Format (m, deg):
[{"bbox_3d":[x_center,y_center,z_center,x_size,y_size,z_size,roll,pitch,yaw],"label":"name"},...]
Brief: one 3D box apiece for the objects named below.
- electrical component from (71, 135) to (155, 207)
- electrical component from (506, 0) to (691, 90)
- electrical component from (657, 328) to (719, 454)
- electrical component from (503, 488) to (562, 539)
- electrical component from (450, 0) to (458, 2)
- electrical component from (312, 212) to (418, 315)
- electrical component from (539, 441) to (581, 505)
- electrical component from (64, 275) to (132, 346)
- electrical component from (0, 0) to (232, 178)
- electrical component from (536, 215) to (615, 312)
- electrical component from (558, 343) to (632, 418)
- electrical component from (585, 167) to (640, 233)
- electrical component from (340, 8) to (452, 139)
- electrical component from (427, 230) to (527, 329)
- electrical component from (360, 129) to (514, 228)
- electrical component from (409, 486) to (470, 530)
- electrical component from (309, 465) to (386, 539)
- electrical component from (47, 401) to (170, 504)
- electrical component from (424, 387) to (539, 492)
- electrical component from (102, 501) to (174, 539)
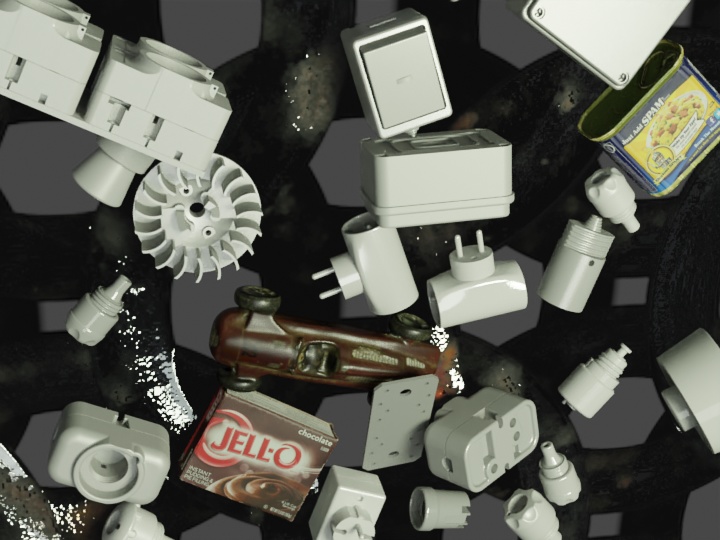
[{"bbox_3d":[-0.187,-0.083,0.823,0.045,0.045,0.055,35,100,-21],"label":"electrical component"},{"bbox_3d":[0.190,-0.216,0.840,0.109,0.056,0.108,32,102,-21],"label":"electrical component"},{"bbox_3d":[0.308,0.113,0.968,0.060,0.108,0.108,-30,114,8],"label":"electrical component"},{"bbox_3d":[0.167,0.239,1.021,0.043,0.043,0.062,-41,115,6],"label":"electrical component"},{"bbox_3d":[0.063,-0.238,0.814,0.062,0.048,0.048,31,102,-14],"label":"electrical component"},{"bbox_3d":[0.000,0.000,0.893,0.079,0.044,0.077,-21,113,-3],"label":"electrical component"},{"bbox_3d":[0.184,0.188,1.009,0.035,0.035,0.061,-24,112,-2],"label":"electrical component"},{"bbox_3d":[-0.209,0.030,0.869,0.035,0.035,0.061,40,96,-22],"label":"electrical component"},{"bbox_3d":[-0.189,-0.142,0.766,0.186,0.105,0.060,22,105,-19],"label":"electrical component"},{"bbox_3d":[0.188,-0.009,0.928,0.043,0.043,0.081,16,107,-17],"label":"electrical component"},{"bbox_3d":[0.216,0.098,0.977,0.040,0.040,0.078,37,100,-22],"label":"electrical component"},{"bbox_3d":[0.220,-0.057,0.921,0.035,0.035,0.061,-39,116,5],"label":"electrical component"},{"bbox_3d":[0.031,-0.146,0.833,0.062,0.061,0.096,-20,113,-3],"label":"electrical component"},{"bbox_3d":[0.097,0.004,0.915,0.077,0.043,0.079,-13,113,-6],"label":"electrical component"},{"bbox_3d":[0.060,-0.074,0.858,0.113,0.078,0.057,-6,109,-9],"label":"electrical component"},{"bbox_3d":[0.074,0.221,0.998,0.046,0.040,0.040,6,110,-20],"label":"electrical component"},{"bbox_3d":[-0.009,0.225,0.961,0.047,0.076,0.065,16,107,-17],"label":"electrical component"},{"bbox_3d":[-0.210,0.156,0.904,0.095,0.059,0.053,20,106,-18],"label":"electrical component"},{"bbox_3d":[0.104,0.146,0.949,0.095,0.059,0.053,-28,118,-36],"label":"electrical component"},{"bbox_3d":[-0.192,0.234,0.947,0.062,0.048,0.048,34,101,-28],"label":"electrical component"}]
